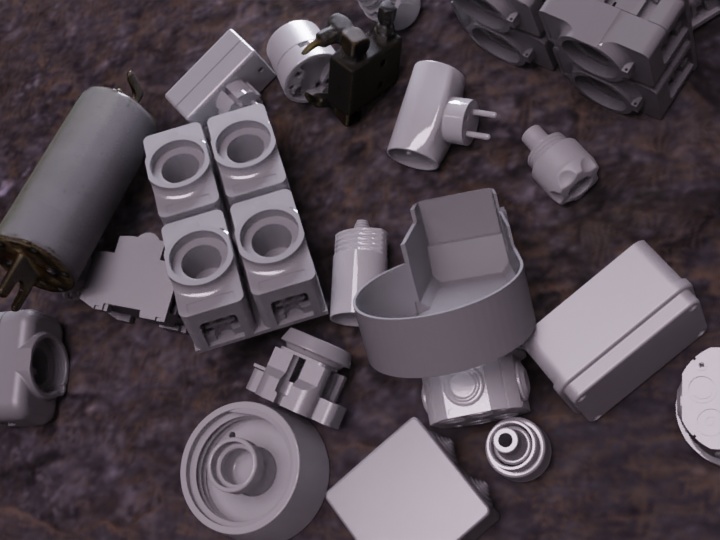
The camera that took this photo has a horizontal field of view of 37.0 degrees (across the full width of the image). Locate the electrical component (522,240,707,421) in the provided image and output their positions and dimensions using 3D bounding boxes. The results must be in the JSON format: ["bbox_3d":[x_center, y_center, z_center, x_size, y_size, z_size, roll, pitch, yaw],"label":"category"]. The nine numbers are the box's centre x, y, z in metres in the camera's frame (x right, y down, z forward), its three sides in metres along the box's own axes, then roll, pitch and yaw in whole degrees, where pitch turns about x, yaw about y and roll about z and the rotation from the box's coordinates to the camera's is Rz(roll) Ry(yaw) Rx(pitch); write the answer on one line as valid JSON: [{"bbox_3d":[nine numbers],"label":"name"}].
[{"bbox_3d":[0.177,0.044,0.741,0.113,0.078,0.057,-40,60,4],"label":"electrical component"}]

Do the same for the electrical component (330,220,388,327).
[{"bbox_3d":[0.000,0.000,0.842,0.043,0.043,0.081,-4,71,20],"label":"electrical component"}]

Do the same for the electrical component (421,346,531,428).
[{"bbox_3d":[0.081,0.081,0.765,0.080,0.080,0.051,-14,74,16],"label":"electrical component"}]

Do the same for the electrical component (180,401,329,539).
[{"bbox_3d":[-0.084,0.151,0.815,0.108,0.060,0.108,-7,70,19],"label":"electrical component"}]

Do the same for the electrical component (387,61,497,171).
[{"bbox_3d":[0.069,-0.120,0.855,0.079,0.044,0.077,13,78,24],"label":"electrical component"}]

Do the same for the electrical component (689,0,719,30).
[{"bbox_3d":[0.199,-0.271,0.822,0.060,0.105,0.186,-32,64,9],"label":"electrical component"}]

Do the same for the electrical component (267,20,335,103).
[{"bbox_3d":[-0.048,-0.178,0.915,0.055,0.055,0.047,-33,61,8],"label":"electrical component"}]

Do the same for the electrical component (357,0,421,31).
[{"bbox_3d":[0.018,-0.227,0.897,0.040,0.078,0.040,-4,83,33],"label":"electrical component"}]

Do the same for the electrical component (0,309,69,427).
[{"bbox_3d":[-0.290,0.084,0.919,0.059,0.054,0.095,-6,71,19],"label":"electrical component"}]

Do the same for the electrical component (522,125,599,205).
[{"bbox_3d":[0.148,-0.083,0.814,0.043,0.043,0.062,-39,62,5],"label":"electrical component"}]

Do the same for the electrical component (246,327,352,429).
[{"bbox_3d":[-0.041,0.080,0.824,0.078,0.058,0.057,21,84,26],"label":"electrical component"}]

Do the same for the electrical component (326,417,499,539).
[{"bbox_3d":[0.039,0.169,0.768,0.100,0.048,0.099,-42,63,4],"label":"electrical component"}]

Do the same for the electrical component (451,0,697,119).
[{"bbox_3d":[0.152,-0.189,0.813,0.186,0.105,0.060,31,86,27],"label":"electrical component"}]

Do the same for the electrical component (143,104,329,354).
[{"bbox_3d":[-0.103,-0.040,0.851,0.105,0.060,0.186,-17,55,-3],"label":"electrical component"}]

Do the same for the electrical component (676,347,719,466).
[{"bbox_3d":[0.250,0.089,0.713,0.080,0.051,0.080,-7,70,19],"label":"electrical component"}]

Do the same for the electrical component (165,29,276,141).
[{"bbox_3d":[-0.110,-0.149,0.932,0.083,0.047,0.075,-45,63,2],"label":"electrical component"}]

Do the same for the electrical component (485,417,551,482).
[{"bbox_3d":[0.108,0.123,0.749,0.043,0.062,0.043,-7,70,19],"label":"electrical component"}]

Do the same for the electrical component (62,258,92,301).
[{"bbox_3d":[-0.254,-0.006,0.944,0.044,0.044,0.065,-32,69,8],"label":"electrical component"}]
